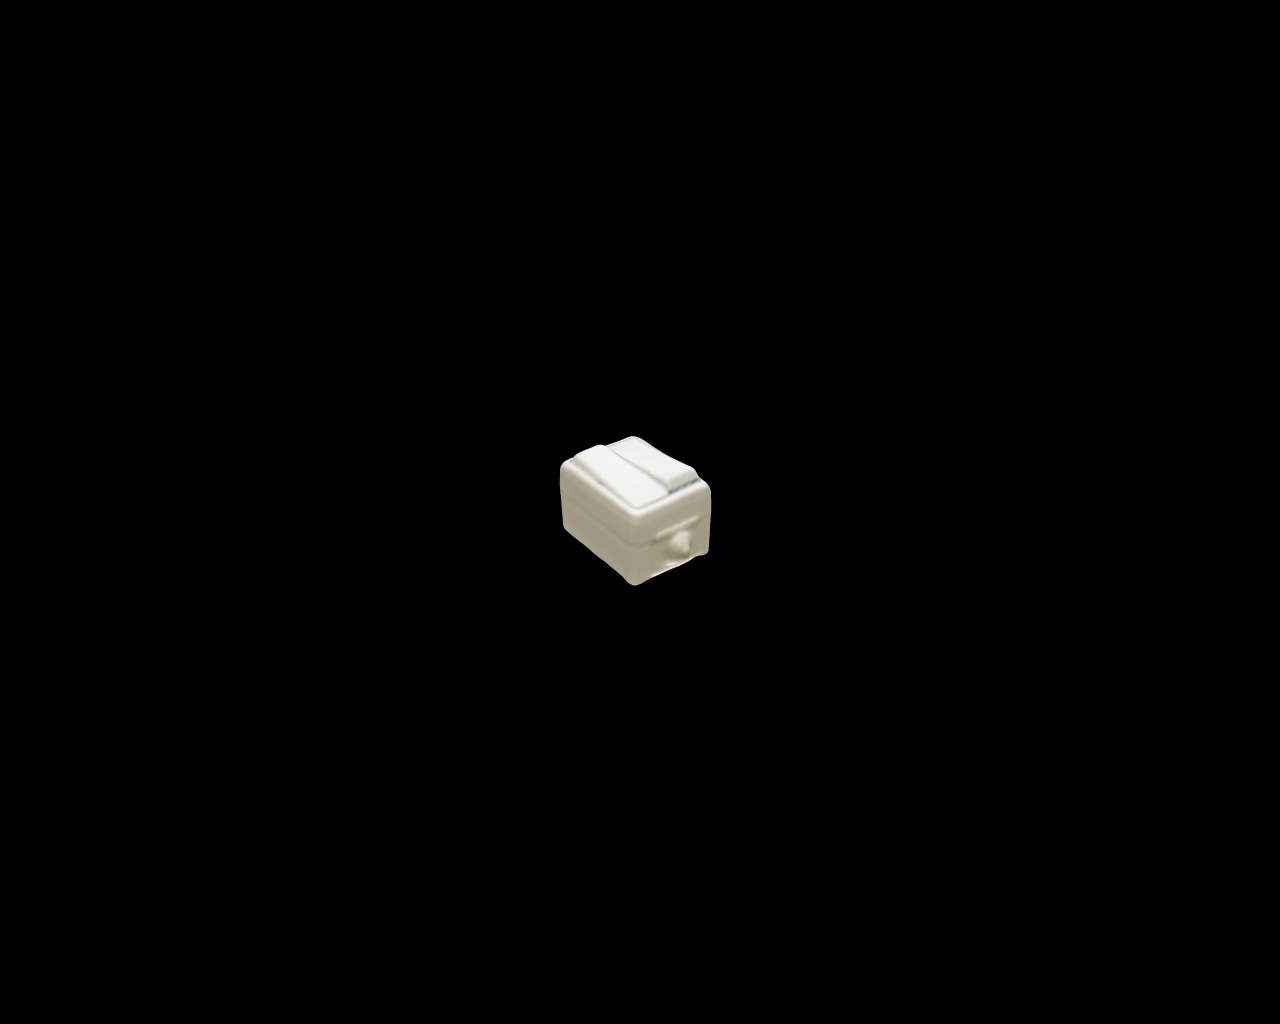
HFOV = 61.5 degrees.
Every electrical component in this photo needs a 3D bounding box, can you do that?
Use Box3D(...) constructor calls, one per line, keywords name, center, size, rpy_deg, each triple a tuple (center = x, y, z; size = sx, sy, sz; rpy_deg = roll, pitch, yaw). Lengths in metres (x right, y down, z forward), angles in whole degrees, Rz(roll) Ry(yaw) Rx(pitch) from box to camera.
Box3D(name="electrical component", center=(0.001, -0.003, 0.650), size=(0.062, 0.061, 0.096), rpy_deg=(-22, 40, -30))
